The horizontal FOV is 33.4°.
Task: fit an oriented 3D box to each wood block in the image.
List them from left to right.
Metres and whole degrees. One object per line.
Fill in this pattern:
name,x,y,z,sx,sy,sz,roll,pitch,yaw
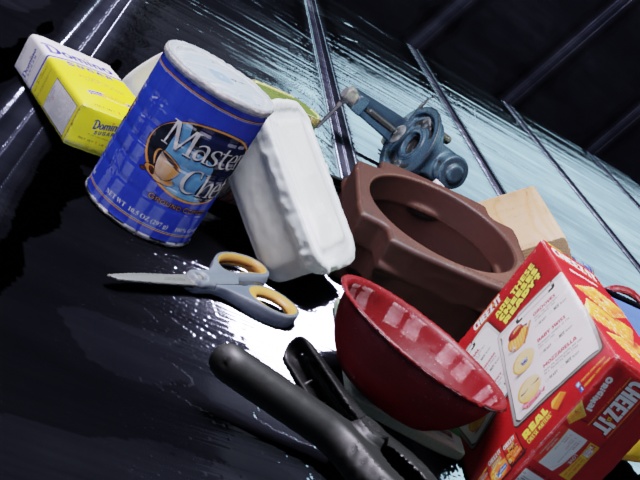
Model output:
wood block,0.265,0.012,1.380,0.206,0.090,0.091,-88,159,-70

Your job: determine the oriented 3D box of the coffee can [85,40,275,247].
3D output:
coffee can,-0.117,-0.080,0.890,0.102,0.140,0.103,31,17,-11

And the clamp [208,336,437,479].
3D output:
clamp,0.019,0.137,0.725,0.210,0.036,0.164,44,11,22

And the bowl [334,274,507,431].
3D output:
bowl,0.065,0.097,0.827,0.162,0.055,0.162,36,11,-8

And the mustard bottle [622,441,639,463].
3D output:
mustard bottle,0.273,0.178,1.017,0.191,0.058,0.096,10,10,-23

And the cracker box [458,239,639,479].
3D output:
cracker box,0.184,0.118,0.877,0.072,0.164,0.213,32,18,-15

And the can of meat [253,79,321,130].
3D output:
can of meat,-0.059,-0.127,1.220,0.101,0.084,0.057,16,25,-46

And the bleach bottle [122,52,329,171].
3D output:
bleach bottle,-0.084,-0.110,1.111,0.250,0.103,0.068,21,63,-39

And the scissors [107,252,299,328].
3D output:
scissors,-0.080,0.044,0.841,0.096,0.016,0.201,39,18,13

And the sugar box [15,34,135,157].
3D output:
sugar box,-0.215,-0.130,0.993,0.093,0.048,0.176,20,20,-39

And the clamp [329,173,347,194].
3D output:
clamp,0.056,-0.044,1.289,0.120,0.039,0.171,43,19,20

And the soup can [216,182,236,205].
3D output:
soup can,-0.078,-0.066,1.052,0.102,0.068,0.069,18,24,-45

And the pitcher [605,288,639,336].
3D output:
pitcher,0.300,0.112,1.168,0.242,0.145,0.149,27,-5,-14

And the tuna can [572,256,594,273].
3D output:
tuna can,0.322,0.064,1.409,0.033,0.086,0.086,30,18,-10

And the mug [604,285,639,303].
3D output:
mug,0.348,0.099,1.321,0.081,0.117,0.093,27,40,-8
